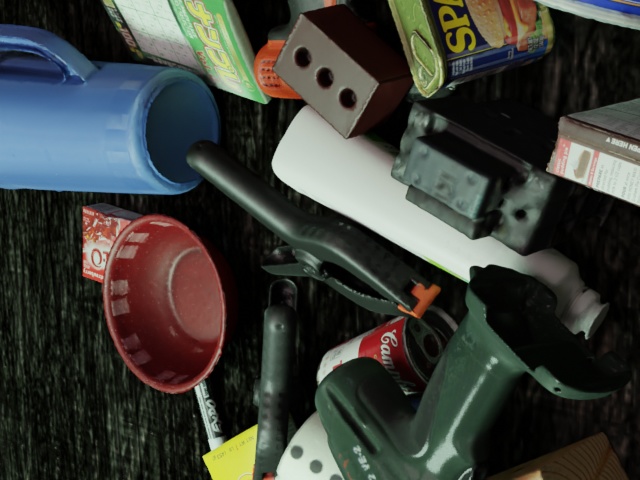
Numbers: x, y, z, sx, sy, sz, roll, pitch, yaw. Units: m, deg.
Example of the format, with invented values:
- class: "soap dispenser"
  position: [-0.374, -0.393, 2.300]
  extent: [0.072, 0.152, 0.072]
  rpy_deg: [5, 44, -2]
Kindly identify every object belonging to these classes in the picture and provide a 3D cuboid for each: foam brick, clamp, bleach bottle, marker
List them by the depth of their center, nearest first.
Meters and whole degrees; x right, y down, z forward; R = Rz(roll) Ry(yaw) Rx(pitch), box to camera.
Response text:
- class: "foam brick"
  position: [0.017, -0.117, 0.736]
  extent: [0.078, 0.051, 0.053]
  rpy_deg: [44, 128, 15]
- class: "bleach bottle"
  position: [0.088, -0.009, 0.749]
  extent: [0.251, 0.102, 0.068]
  rpy_deg: [33, 97, 25]
- class: "clamp"
  position: [-0.005, 0.001, 0.794]
  extent: [0.210, 0.036, 0.164]
  rpy_deg: [23, 159, 42]
- class: "clamp"
  position: [-0.035, 0.117, 0.856]
  extent: [0.039, 0.120, 0.171]
  rpy_deg: [2, 90, 5]
- class: "marker"
  position: [-0.101, 0.166, 0.998]
  extent: [0.020, 0.020, 0.121]
  rpy_deg: [-17, 88, 43]

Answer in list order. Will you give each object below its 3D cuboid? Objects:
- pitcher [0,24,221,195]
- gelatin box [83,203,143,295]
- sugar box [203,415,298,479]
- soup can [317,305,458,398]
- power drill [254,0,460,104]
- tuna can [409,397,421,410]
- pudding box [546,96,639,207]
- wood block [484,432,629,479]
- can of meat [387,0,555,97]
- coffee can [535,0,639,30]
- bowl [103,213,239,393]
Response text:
- class: "pitcher"
  position: [-0.214, -0.111, 0.963]
  extent: [0.243, 0.149, 0.145]
  rpy_deg: [7, 91, 38]
- class: "gelatin box"
  position: [-0.196, 0.008, 1.042]
  extent: [0.089, 0.030, 0.073]
  rpy_deg: [16, 109, 40]
- class: "sugar box"
  position: [-0.029, 0.249, 0.933]
  extent: [0.094, 0.048, 0.176]
  rpy_deg: [-37, 73, 40]
- class: "soup can"
  position: [0.054, 0.097, 0.810]
  extent: [0.102, 0.068, 0.068]
  rpy_deg: [-31, 78, 42]
- class: "power drill"
  position: [0.019, -0.190, 0.777]
  extent: [0.185, 0.057, 0.188]
  rpy_deg: [8, 110, 39]
- class: "tuna can"
  position: [0.080, 0.149, 0.786]
  extent: [0.086, 0.086, 0.033]
  rpy_deg: [-29, 40, 42]
- class: "pudding box"
  position: [0.200, -0.050, 0.615]
  extent: [0.090, 0.113, 0.039]
  rpy_deg: [25, 117, 37]
- class: "wood block"
  position: [0.121, 0.221, 0.761]
  extent: [0.206, 0.090, 0.090]
  rpy_deg: [-36, 75, 41]
- class: "can of meat"
  position: [0.096, -0.155, 0.698]
  extent: [0.057, 0.084, 0.102]
  rpy_deg: [149, 103, -78]
- class: "coffee can"
  position: [0.176, -0.202, 0.611]
  extent: [0.103, 0.102, 0.140]
  rpy_deg: [30, 118, 34]
- class: "bowl"
  position: [-0.125, 0.054, 0.968]
  extent: [0.162, 0.055, 0.162]
  rpy_deg: [7, 101, 39]
